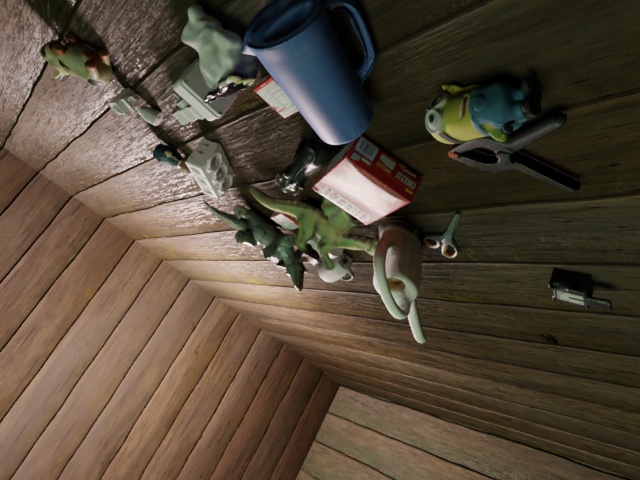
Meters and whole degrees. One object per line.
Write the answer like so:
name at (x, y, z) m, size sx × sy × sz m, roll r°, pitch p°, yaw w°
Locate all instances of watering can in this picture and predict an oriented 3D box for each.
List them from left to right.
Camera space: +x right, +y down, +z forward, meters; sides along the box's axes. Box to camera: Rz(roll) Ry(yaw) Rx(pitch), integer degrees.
watering can at (0.201, 0.094, 1.248) m, size 0.103 × 0.229 × 0.341 m, roll -6°, pitch 143°, yaw 26°

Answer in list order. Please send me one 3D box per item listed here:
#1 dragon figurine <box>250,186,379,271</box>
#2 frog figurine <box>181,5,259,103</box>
dragon figurine at (0.004, -0.068, 1.347) m, size 0.410 × 0.125 × 0.238 m, roll 36°, pitch 140°, yaw -1°
frog figurine at (-0.188, -0.353, 0.955) m, size 0.137 × 0.123 × 0.159 m, roll -13°, pitch 97°, yaw 70°
